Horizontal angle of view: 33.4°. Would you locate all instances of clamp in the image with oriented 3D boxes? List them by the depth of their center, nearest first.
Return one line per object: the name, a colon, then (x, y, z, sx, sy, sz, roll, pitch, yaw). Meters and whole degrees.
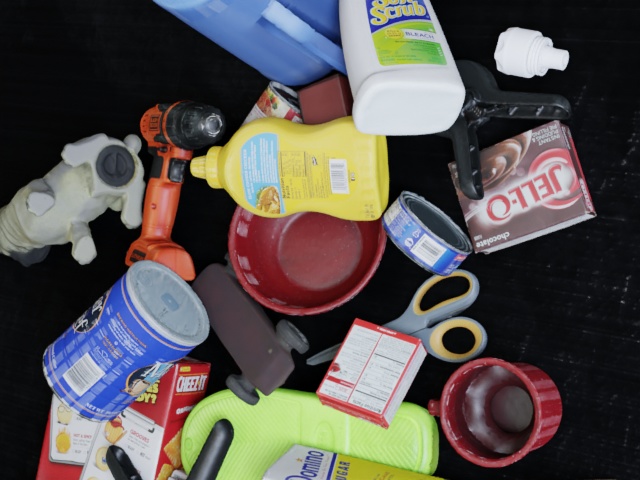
clamp: (0.149, -0.123, 0.980, 0.120, 0.039, 0.171, -33, 49, 5)
clamp: (-0.141, 0.280, 1.040, 0.165, 0.036, 0.210, -26, 59, 29)

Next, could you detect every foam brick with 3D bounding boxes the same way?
foam brick: (0.021, -0.126, 1.057, 0.053, 0.078, 0.051, -19, 78, 30)

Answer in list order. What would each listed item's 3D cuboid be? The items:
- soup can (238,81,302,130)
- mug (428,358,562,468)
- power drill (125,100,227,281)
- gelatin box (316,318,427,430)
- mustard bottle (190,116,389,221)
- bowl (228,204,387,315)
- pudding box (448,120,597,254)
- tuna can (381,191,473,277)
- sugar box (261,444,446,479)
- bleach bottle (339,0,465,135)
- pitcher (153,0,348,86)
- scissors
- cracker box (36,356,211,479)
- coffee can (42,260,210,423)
soup can: (-0.051, -0.103, 1.104, 0.069, 0.068, 0.102, 45, 109, 26)
mug: (0.154, 0.151, 0.952, 0.117, 0.081, 0.093, -6, 83, 30)
power drill: (-0.153, -0.054, 1.130, 0.185, 0.057, 0.188, 13, 94, 65)
gelatin box: (0.049, 0.126, 1.007, 0.073, 0.030, 0.089, 16, 64, 30)
mustard bottle: (-0.033, -0.069, 1.017, 0.192, 0.058, 0.096, 1, 113, 17)
bowl: (-0.007, 0.001, 1.061, 0.162, 0.055, 0.162, -5, 73, 15)
pudding box: (0.184, -0.046, 0.974, 0.114, 0.039, 0.090, -22, 74, 28)
tuna can: (0.099, -0.006, 0.995, 0.086, 0.086, 0.034, 48, 111, 25)
sugar box: (0.041, 0.232, 0.950, 0.176, 0.093, 0.048, 12, 103, 17)
bleach bottle: (0.057, -0.210, 1.008, 0.068, 0.102, 0.251, 108, 155, -49)
pitcher: (-0.060, -0.233, 1.017, 0.149, 0.242, 0.145, -6, 82, 24)
scissors: (0.080, 0.105, 1.039, 0.202, 0.016, 0.096, -39, 68, 23)
cracker box: (-0.220, 0.219, 1.178, 0.164, 0.072, 0.214, 13, 92, 30)
coffee can: (-0.195, 0.103, 1.073, 0.140, 0.102, 0.103, -42, 67, 21)
